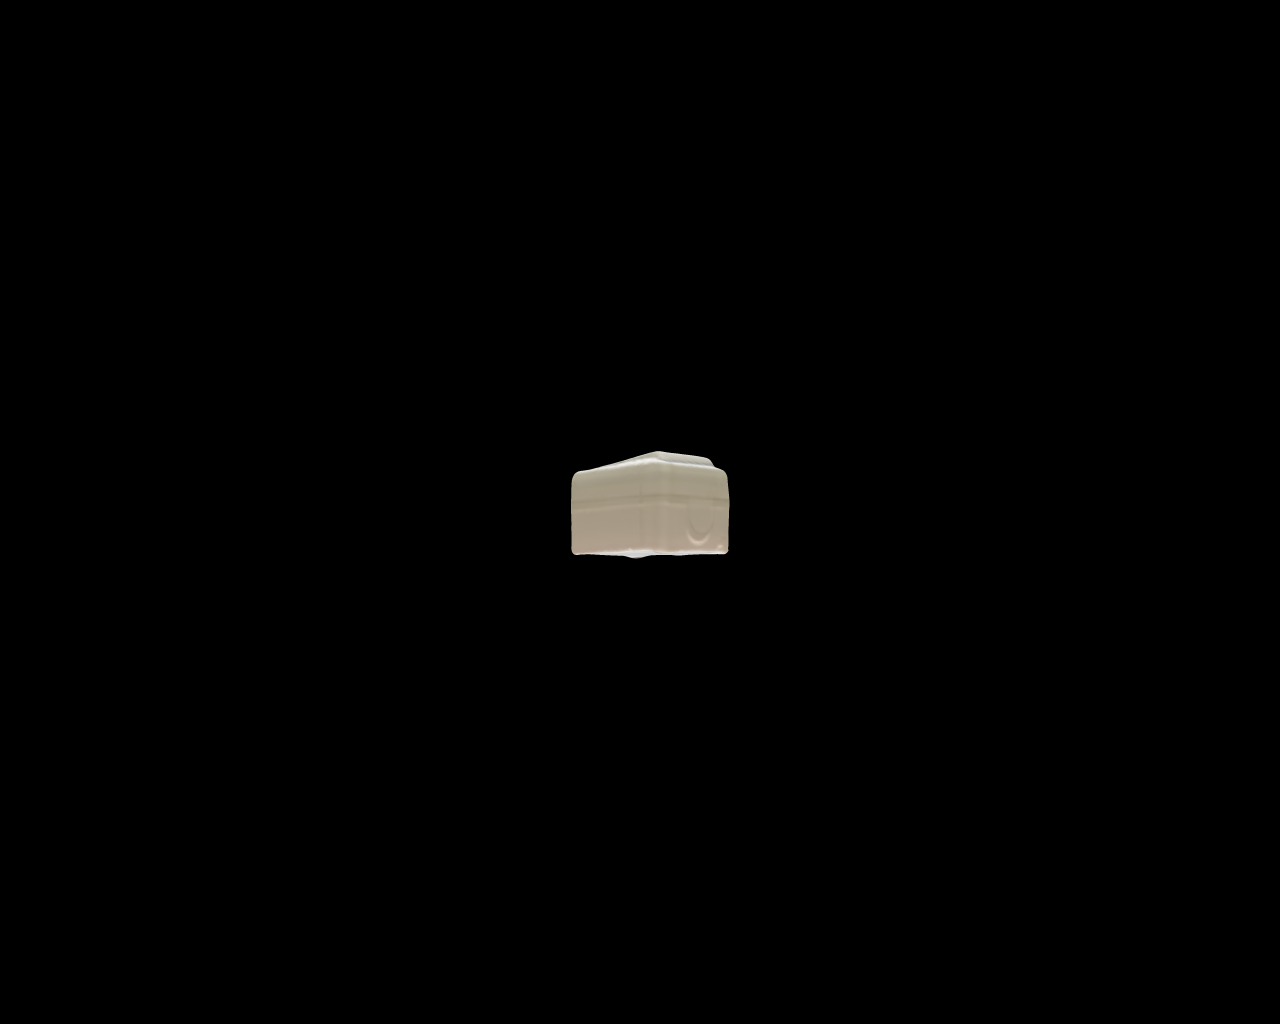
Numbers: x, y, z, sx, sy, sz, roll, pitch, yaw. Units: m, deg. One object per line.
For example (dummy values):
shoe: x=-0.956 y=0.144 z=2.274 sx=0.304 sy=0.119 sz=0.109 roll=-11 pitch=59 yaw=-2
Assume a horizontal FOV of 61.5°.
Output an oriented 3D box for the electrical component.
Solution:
electrical component: x=0.001 y=-0.003 z=0.650 sx=0.096 sy=0.061 sz=0.062 roll=-4 pitch=-6 yaw=43
